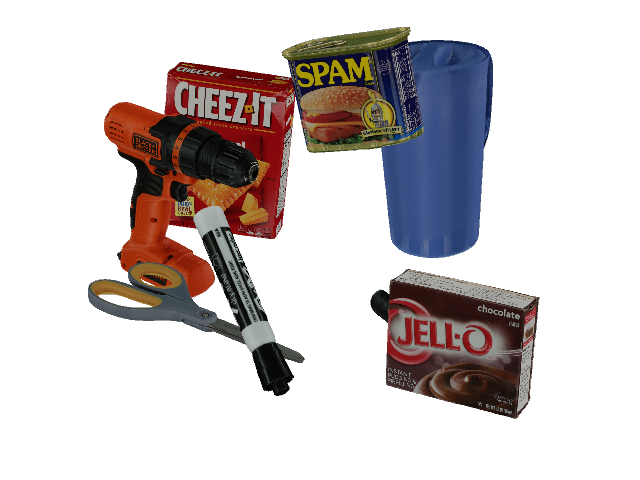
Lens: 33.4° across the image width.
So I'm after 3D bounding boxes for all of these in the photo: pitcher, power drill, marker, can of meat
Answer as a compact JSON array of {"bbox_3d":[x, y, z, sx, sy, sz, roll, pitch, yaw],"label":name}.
[{"bbox_3d":[0.140,-0.111,1.264,0.149,0.243,0.145,-4,25,1],"label":"pitcher"},{"bbox_3d":[-0.144,-0.037,1.100,0.185,0.188,0.057,24,33,28],"label":"power drill"},{"bbox_3d":[-0.045,0.035,0.622,0.020,0.121,0.020,-21,-22,-9],"label":"marker"},{"bbox_3d":[0.027,-0.118,0.847,0.102,0.084,0.057,-1,21,32],"label":"can of meat"}]

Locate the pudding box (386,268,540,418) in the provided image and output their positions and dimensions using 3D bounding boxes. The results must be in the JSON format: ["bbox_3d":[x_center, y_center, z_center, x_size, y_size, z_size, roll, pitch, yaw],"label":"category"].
[{"bbox_3d":[0.107,0.077,0.820,0.114,0.090,0.039,10,22,26],"label":"pudding box"}]

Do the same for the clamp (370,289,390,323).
[{"bbox_3d":[0.126,0.095,1.059,0.120,0.039,0.171,-8,31,-9],"label":"clamp"}]

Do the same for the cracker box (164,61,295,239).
[{"bbox_3d":[-0.126,-0.118,1.427,0.164,0.214,0.072,9,22,6],"label":"cracker box"}]

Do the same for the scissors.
[{"bbox_3d":[-0.101,0.058,0.929,0.202,0.016,0.096,12,28,8],"label":"scissors"}]
